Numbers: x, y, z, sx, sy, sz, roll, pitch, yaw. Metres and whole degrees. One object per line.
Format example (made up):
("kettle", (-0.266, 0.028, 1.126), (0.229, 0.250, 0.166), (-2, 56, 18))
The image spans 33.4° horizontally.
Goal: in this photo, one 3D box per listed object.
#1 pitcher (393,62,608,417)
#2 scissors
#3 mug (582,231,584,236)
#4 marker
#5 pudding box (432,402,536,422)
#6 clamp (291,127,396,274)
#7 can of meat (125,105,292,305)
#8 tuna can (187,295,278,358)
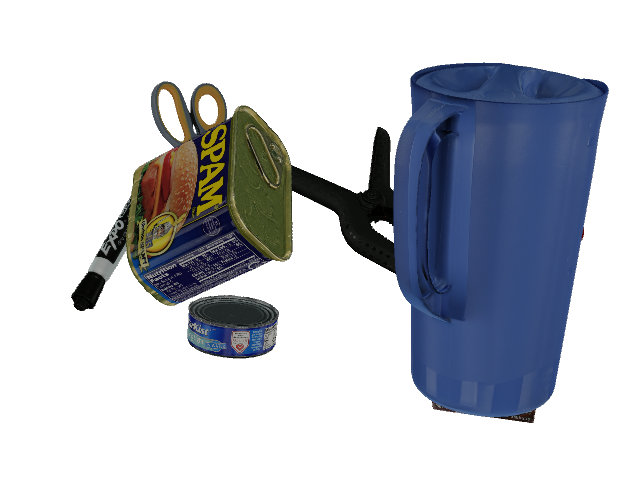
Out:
("pitcher", (0.117, 0.001, 0.759), (0.149, 0.243, 0.145), (1, 20, -3))
("scissors", (-0.116, -0.081, 1.143), (0.096, 0.202, 0.016), (-33, 13, -35))
("mug", (0.175, 0.012, 0.935), (0.093, 0.081, 0.117), (1, 35, 0))
("marker", (-0.156, 0.003, 0.816), (0.020, 0.121, 0.020), (17, -34, 12))
("pudding box", (0.182, 0.144, 1.158), (0.113, 0.090, 0.039), (6, 23, 4))
("clamp", (0.042, -0.039, 1.179), (0.164, 0.210, 0.036), (-13, -36, -22))
("can of meat", (-0.067, -0.019, 0.640), (0.084, 0.102, 0.057), (-25, -47, 24))
("tuna can", (-0.083, 0.081, 1.010), (0.086, 0.034, 0.086), (5, 15, -2))
